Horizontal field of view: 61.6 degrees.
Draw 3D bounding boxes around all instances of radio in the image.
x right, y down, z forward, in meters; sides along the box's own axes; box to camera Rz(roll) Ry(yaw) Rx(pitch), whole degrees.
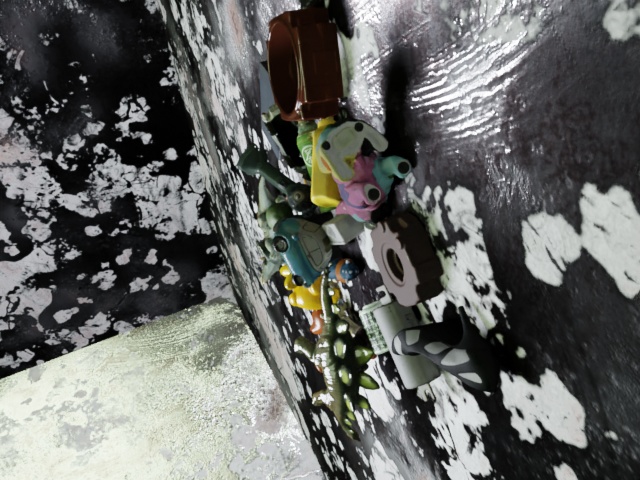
[{"bbox_3d":[-0.091,-0.317,1.300,0.229,0.073,0.131,97,149,-53],"label":"radio"}]

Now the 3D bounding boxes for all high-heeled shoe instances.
[{"bbox_3d":[0.208,0.207,0.916,0.248,0.086,0.145,130,131,-55],"label":"high-heeled shoe"}]

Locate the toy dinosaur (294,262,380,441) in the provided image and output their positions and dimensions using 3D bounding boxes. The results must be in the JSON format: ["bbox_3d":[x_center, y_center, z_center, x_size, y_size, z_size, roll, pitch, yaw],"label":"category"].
[{"bbox_3d":[0.040,0.266,1.226,0.199,0.105,0.470,4,114,54],"label":"toy dinosaur"}]

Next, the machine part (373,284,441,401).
[{"bbox_3d":[0.172,0.202,1.068,0.079,0.079,0.243,131,119,-71],"label":"machine part"}]

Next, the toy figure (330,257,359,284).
[{"bbox_3d":[0.055,0.071,1.316,0.154,0.058,0.064,5,119,66],"label":"toy figure"}]

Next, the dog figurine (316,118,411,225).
[{"bbox_3d":[0.062,-0.111,0.976,0.191,0.108,0.219,44,167,-2],"label":"dog figurine"}]

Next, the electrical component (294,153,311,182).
[{"bbox_3d":[-0.011,-0.164,1.238,0.063,0.094,0.021,-69,22,3],"label":"electrical component"}]

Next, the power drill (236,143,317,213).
[{"bbox_3d":[-0.090,-0.138,1.247,0.207,0.086,0.232,31,-176,12],"label":"power drill"}]

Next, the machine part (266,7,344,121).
[{"bbox_3d":[-0.036,-0.335,1.045,0.202,0.087,0.200,-148,48,-66],"label":"machine part"}]

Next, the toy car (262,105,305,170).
[{"bbox_3d":[-0.070,-0.237,1.246,0.201,0.073,0.056,59,-174,-50],"label":"toy car"}]

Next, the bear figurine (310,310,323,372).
[{"bbox_3d":[0.017,0.277,1.552,0.196,0.132,0.120,50,-177,33],"label":"bear figurine"}]

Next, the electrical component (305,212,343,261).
[{"bbox_3d":[-0.003,-0.004,1.271,0.058,0.134,0.114,-174,67,-72],"label":"electrical component"}]

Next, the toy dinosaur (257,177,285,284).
[{"bbox_3d":[-0.152,-0.051,1.734,0.192,0.131,0.404,-141,41,-59],"label":"toy dinosaur"}]

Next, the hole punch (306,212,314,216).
[{"bbox_3d":[-0.052,-0.024,1.490,0.116,0.092,0.142,59,157,21],"label":"hole punch"}]

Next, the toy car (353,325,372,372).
[{"bbox_3d":[0.102,0.241,1.266,0.089,0.053,0.202,50,131,24],"label":"toy car"}]

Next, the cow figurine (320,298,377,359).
[{"bbox_3d":[0.067,0.237,1.421,0.195,0.085,0.127,29,135,60],"label":"cow figurine"}]

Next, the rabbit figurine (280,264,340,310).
[{"bbox_3d":[-0.027,0.097,1.485,0.122,0.162,0.173,-113,30,-55],"label":"rabbit figurine"}]

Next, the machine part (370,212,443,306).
[{"bbox_3d":[0.153,0.038,0.979,0.179,0.056,0.179,58,161,33],"label":"machine part"}]

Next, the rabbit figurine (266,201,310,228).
[{"bbox_3d":[-0.069,-0.042,1.344,0.170,0.121,0.159,46,-178,-37],"label":"rabbit figurine"}]

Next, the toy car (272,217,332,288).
[{"bbox_3d":[-0.028,0.018,1.163,0.161,0.103,0.109,64,-154,-7],"label":"toy car"}]
